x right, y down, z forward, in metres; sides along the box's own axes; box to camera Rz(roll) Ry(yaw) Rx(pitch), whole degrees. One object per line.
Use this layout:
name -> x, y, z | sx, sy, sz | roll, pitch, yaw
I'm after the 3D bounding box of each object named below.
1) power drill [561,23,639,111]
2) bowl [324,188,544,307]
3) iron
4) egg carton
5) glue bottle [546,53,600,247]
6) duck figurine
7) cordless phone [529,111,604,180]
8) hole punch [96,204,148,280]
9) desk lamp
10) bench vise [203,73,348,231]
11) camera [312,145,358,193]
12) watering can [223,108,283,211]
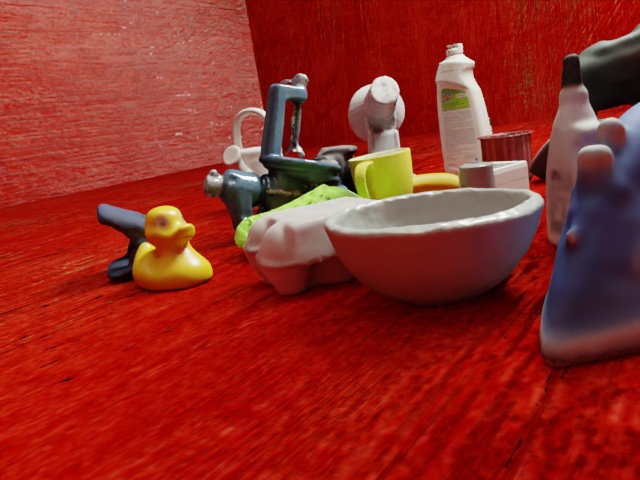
power drill -> 0.350, -0.117, 0.531 | 0.229, 0.208, 0.076 | -5, 13, 19
bowl -> 0.089, 0.008, 0.452 | 0.167, 0.075, 0.167 | -8, 12, 2
iron -> 0.217, -0.029, 0.370 | 0.259, 0.141, 0.118 | -17, 14, -36
egg carton -> 0.005, 0.002, 0.557 | 0.150, 0.069, 0.107 | -13, 13, -22
glue bottle -> 0.227, -0.075, 0.506 | 0.037, 0.173, 0.078 | -9, 12, -3
duck figurine -> -0.169, 0.005, 0.630 | 0.104, 0.086, 0.078 | 2, 16, 41
cordless phone -> 0.404, -0.195, 0.922 | 0.148, 0.185, 0.093 | -17, 15, -36
hole punch -> -0.221, -0.007, 0.715 | 0.101, 0.091, 0.108 | -13, 12, -18
desk lamp -> 0.129, -0.215, 1.152 | 0.118, 0.214, 0.203 | -9, 12, -2
bench vise -> -0.059, -0.119, 0.811 | 0.208, 0.220, 0.121 | -19, 15, -40
camera -> 0.052, -0.121, 1.035 | 0.136, 0.101, 0.143 | -2, 13, 28
watering can -> -0.122, -0.158, 1.110 | 0.101, 0.194, 0.173 | -8, 12, 5
